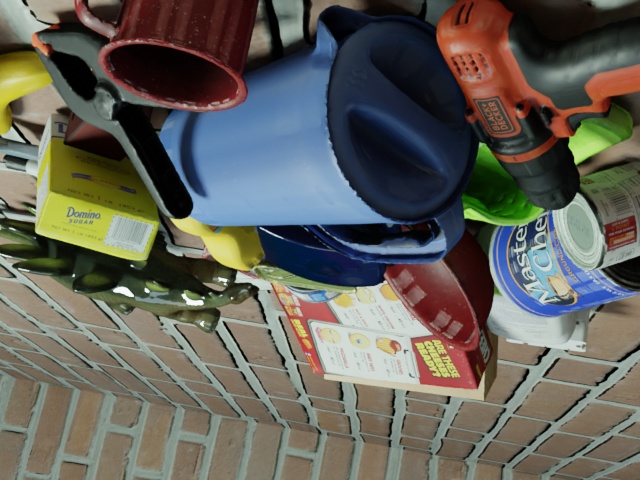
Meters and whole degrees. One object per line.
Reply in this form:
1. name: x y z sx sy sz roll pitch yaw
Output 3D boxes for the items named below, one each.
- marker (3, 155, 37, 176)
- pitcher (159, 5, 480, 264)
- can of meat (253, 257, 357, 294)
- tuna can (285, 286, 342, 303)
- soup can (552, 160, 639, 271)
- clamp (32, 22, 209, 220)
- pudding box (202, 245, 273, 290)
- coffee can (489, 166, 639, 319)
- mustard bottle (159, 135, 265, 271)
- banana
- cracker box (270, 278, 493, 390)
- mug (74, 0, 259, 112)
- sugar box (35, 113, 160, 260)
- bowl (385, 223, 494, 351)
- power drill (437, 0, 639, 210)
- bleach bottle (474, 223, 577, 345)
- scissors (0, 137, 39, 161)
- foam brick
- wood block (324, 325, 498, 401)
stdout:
1. marker: -0.267 -0.068 1.088 0.121 0.020 0.020 16 164 10
2. pitcher: -0.009 -0.061 0.767 0.144 0.149 0.243 9 171 -36
3. can of meat: -0.007 0.001 1.056 0.102 0.084 0.057 7 163 13
4. tuna can: -0.004 0.021 1.117 0.086 0.086 0.033 4 160 22
5. soup can: 0.231 -0.023 0.778 0.102 0.068 0.068 -17 169 -14
6. clamp: -0.140 -0.093 0.768 0.172 0.120 0.039 35 -142 24
7. pudding box: -0.075 0.030 1.277 0.114 0.039 0.089 -3 159 44
8. coffee can: 0.220 0.005 0.889 0.102 0.103 0.140 17 162 -17
9. mustard bottle: -0.092 -0.046 0.933 0.058 0.096 0.191 15 166 24
10. banana: -0.265 -0.122 0.901 0.069 0.037 0.198 23 160 -31
11. cracker box: 0.068 0.080 1.190 0.214 0.072 0.164 1 131 31
12. mug: -0.093 -0.139 0.656 0.117 0.081 0.093 17 162 -21
13. sugar box: -0.192 -0.050 0.914 0.093 0.048 0.176 17 -156 -22
14. bowl: 0.114 0.025 1.010 0.162 0.055 0.162 48 162 21
15. power drill: 0.183 -0.082 0.654 0.188 0.057 0.184 -3 144 33
16. bleach bottle: 0.207 0.038 1.080 0.103 0.068 0.250 6 160 16
17. scissors: -0.289 -0.088 0.992 0.096 0.016 0.201 10 178 42
18. foam brick: -0.172 -0.103 0.876 0.051 0.053 0.078 18 162 -22
19. wood block: 0.116 0.134 1.352 0.206 0.091 0.090 5 -165 19
